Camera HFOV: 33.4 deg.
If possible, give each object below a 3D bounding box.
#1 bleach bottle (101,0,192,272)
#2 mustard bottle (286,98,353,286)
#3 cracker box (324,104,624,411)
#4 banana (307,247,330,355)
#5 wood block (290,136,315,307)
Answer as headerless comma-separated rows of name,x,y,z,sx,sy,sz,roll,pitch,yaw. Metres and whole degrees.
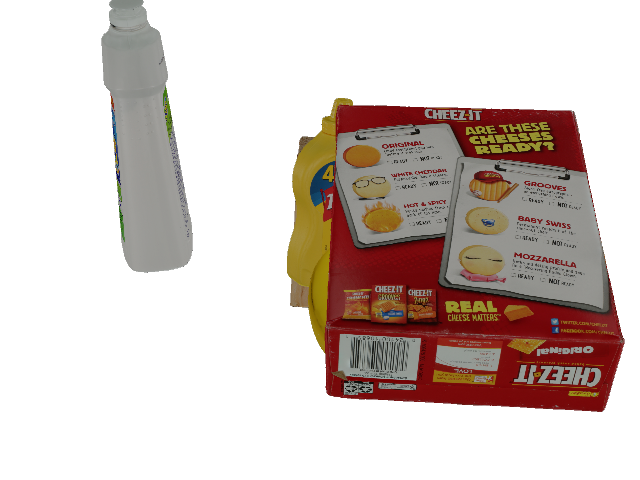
bleach bottle,-0.158,-0.098,0.954,0.068,0.251,0.102,-7,36,-7
mustard bottle,0.017,-0.050,1.096,0.096,0.192,0.058,-5,20,-25
cracker box,0.088,0.004,0.671,0.164,0.072,0.213,2,42,2
banana,0.022,0.053,0.896,0.069,0.037,0.198,12,32,-17
wood block,0.010,-0.022,1.393,0.090,0.206,0.091,4,25,0
